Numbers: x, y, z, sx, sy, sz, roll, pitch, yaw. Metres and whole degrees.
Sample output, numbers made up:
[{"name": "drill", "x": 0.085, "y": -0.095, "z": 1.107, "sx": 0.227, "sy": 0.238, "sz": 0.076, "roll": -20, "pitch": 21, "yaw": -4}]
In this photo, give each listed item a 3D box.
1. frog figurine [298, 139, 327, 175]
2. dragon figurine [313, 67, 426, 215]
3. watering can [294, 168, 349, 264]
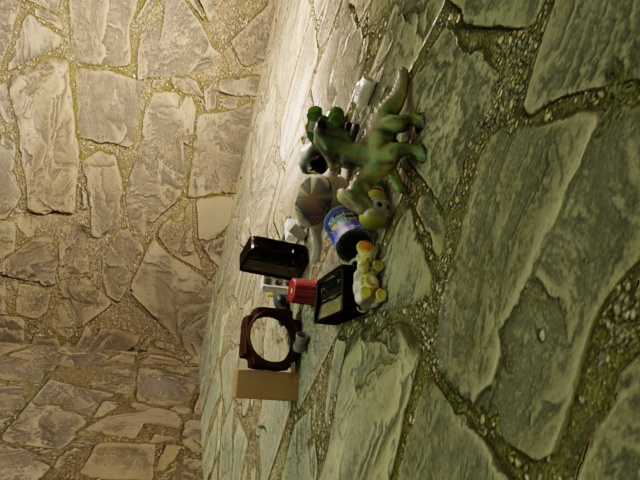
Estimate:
[{"name": "frog figurine", "x": -0.030, "y": -0.298, "z": 1.802, "sx": 0.162, "sy": 0.123, "sz": 0.134, "roll": -123, "pitch": 25, "yaw": -48}, {"name": "dragon figurine", "x": 0.106, "y": -0.240, "z": 1.183, "sx": 0.120, "sy": 0.243, "sz": 0.418, "roll": 125, "pitch": 147, "yaw": -63}, {"name": "watering can", "x": 0.005, "y": -0.076, "z": 1.505, "sx": 0.225, "sy": 0.104, "sz": 0.344, "roll": -9, "pitch": -61, "yaw": -66}]
